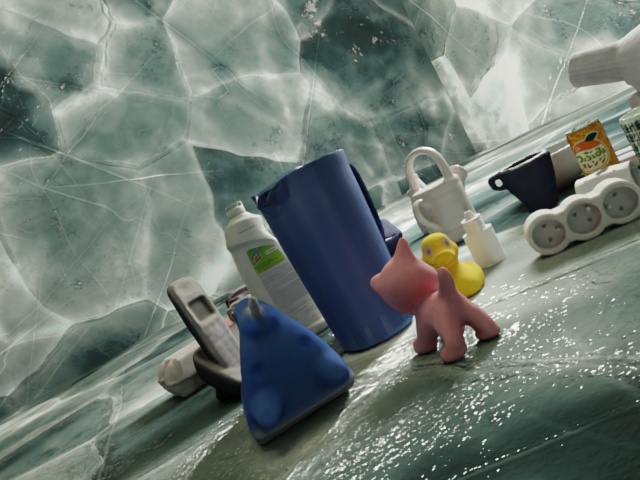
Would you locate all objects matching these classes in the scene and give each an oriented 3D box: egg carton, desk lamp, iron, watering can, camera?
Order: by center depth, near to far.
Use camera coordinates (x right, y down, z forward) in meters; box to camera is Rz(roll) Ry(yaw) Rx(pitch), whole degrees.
[{"bbox_3d":[-0.060,0.123,0.647,0.119,0.141,0.258,-29,4,-15],"label":"iron"},{"bbox_3d":[0.510,-0.235,0.927,0.118,0.213,0.202,-31,5,-41],"label":"desk lamp"},{"bbox_3d":[-0.213,0.218,1.022,0.151,0.069,0.107,-30,4,-33],"label":"egg carton"},{"bbox_3d":[0.232,-0.092,1.119,0.100,0.194,0.173,-25,4,29],"label":"watering can"},{"bbox_3d":[-0.139,0.142,1.305,0.137,0.101,0.143,-28,4,-4],"label":"camera"}]

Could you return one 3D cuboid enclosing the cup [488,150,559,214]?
[{"bbox_3d":[0.351,-0.088,0.976,0.117,0.095,0.092,-24,5,44],"label":"cup"}]

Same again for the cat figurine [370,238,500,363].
[{"bbox_3d":[0.105,0.054,0.583,0.067,0.118,0.127,-29,4,-18],"label":"cat figurine"}]

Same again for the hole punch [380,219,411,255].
[{"bbox_3d":[0.136,0.003,1.317,0.109,0.091,0.101,-28,4,-9],"label":"hole punch"}]

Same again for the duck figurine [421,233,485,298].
[{"bbox_3d":[0.163,0.031,0.749,0.077,0.086,0.104,-27,4,7],"label":"duck figurine"}]

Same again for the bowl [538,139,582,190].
[{"bbox_3d":[0.447,-0.136,1.106,0.167,0.075,0.167,-27,4,2],"label":"bowl"}]

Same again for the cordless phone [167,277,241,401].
[{"bbox_3d":[-0.133,0.123,0.837,0.094,0.185,0.148,-25,4,33],"label":"cordless phone"}]

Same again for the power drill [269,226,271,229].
[{"bbox_3d":[-0.001,0.028,1.038,0.076,0.208,0.229,-30,4,-29],"label":"power drill"}]

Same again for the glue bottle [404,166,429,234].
[{"bbox_3d":[0.245,-0.105,1.381,0.078,0.173,0.037,-27,4,6],"label":"glue bottle"}]

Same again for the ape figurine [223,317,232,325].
[{"bbox_3d":[-0.208,0.191,1.191,0.076,0.092,0.078,-27,4,3],"label":"ape figurine"}]
